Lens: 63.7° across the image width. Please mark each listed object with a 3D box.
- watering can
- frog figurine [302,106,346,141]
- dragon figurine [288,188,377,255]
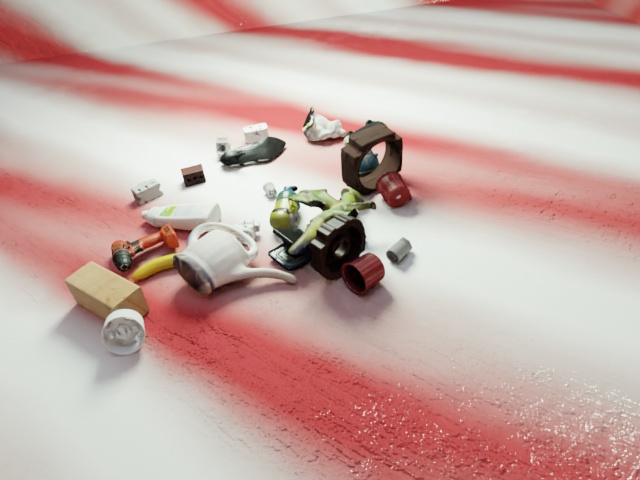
[{"bbox_3d":[-0.251,0.067,1.410,0.351,0.101,0.228,33,52,27],"label":"watering can"},{"bbox_3d":[0.017,-0.433,2.017,0.158,0.121,0.140,23,23,-21],"label":"frog figurine"},{"bbox_3d":[0.005,-0.076,1.513,0.414,0.120,0.245,-19,37,-39],"label":"dragon figurine"}]
